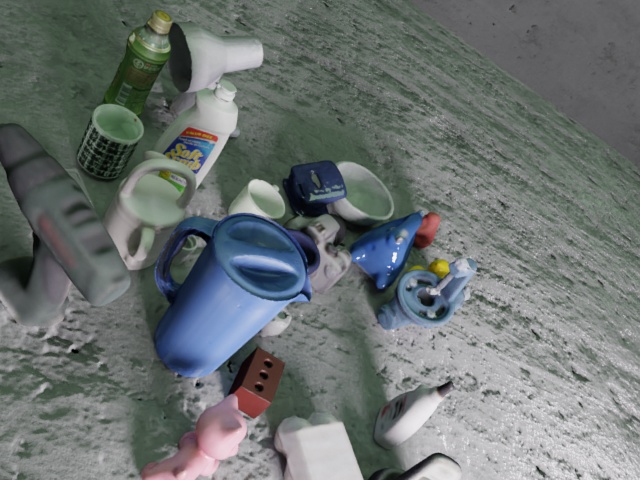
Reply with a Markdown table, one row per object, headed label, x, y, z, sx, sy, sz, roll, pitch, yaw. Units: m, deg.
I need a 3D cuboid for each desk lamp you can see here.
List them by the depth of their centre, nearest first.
| label | x | y | z | sx | sy | sz | roll | pitch | yaw |
| --- | --- | --- | --- | --- | --- | --- | --- | --- | --- |
| desk lamp | -0.213 | -0.309 | 1.098 | 0.204 | 0.213 | 0.118 | -8 | 59 | -46 |

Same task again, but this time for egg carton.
| label | x | y | z | sx | sy | sz | roll | pitch | yaw |
| --- | --- | --- | --- | --- | --- | --- | --- | --- | --- |
| egg carton | -0.002 | 0.318 | 0.802 | 0.108 | 0.069 | 0.150 | 4 | 52 | -40 |

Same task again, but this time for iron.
| label | x | y | z | sx | sy | sz | roll | pitch | yaw |
| --- | --- | --- | --- | --- | --- | --- | --- | --- | --- |
| iron | 0.166 | -0.008 | 1.208 | 0.118 | 0.141 | 0.259 | 44 | 37 | 2 |

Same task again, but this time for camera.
| label | x | y | z | sx | sy | sz | roll | pitch | yaw |
| --- | --- | --- | --- | --- | --- | --- | --- | --- | --- |
| camera | 0.010 | 0.004 | 1.089 | 0.143 | 0.100 | 0.137 | 48 | 37 | 6 |

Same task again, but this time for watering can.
| label | x | y | z | sx | sy | sz | roll | pitch | yaw |
| --- | --- | --- | --- | --- | --- | --- | --- | --- | --- |
| watering can | -0.251 | -0.055 | 0.835 | 0.101 | 0.193 | 0.172 | -4 | 57 | -44 |

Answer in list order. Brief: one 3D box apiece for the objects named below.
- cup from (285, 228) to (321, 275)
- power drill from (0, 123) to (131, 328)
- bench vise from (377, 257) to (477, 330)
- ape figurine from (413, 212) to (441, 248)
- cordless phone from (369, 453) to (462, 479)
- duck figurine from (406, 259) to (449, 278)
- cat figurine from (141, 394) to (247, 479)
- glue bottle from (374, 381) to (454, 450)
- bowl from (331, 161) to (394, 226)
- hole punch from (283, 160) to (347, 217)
| label | x | y | z | sx | sy | sz | roll | pitch | yaw |
| --- | --- | --- | --- | --- | --- | --- | --- | --- | --- |
| cup | -0.065 | 0.047 | 0.986 | 0.091 | 0.094 | 0.118 | 45 | 37 | 3 |
| power drill | -0.333 | 0.005 | 0.691 | 0.229 | 0.208 | 0.076 | 46 | 37 | 5 |
| bench vise | 0.233 | 0.089 | 1.109 | 0.121 | 0.219 | 0.208 | 51 | 38 | 11 |
| ape figurine | 0.247 | -0.031 | 1.343 | 0.078 | 0.092 | 0.076 | -10 | 61 | -46 |
| cordless phone | 0.149 | 0.367 | 0.795 | 0.148 | 0.184 | 0.094 | 31 | 39 | -15 |
| duck figurine | 0.241 | 0.075 | 1.242 | 0.105 | 0.086 | 0.077 | 6 | 50 | -38 |
| cat figurine | -0.140 | 0.253 | 0.700 | 0.067 | 0.117 | 0.128 | 46 | 37 | 5 |
| glue bottle | 0.152 | 0.265 | 0.906 | 0.037 | 0.173 | 0.078 | 34 | 38 | -11 |
| bowl | 0.076 | -0.090 | 1.261 | 0.168 | 0.074 | 0.167 | 24 | 41 | -23 |
| hole punch | -0.011 | -0.109 | 1.188 | 0.101 | 0.091 | 0.108 | 4 | 52 | -40 |
